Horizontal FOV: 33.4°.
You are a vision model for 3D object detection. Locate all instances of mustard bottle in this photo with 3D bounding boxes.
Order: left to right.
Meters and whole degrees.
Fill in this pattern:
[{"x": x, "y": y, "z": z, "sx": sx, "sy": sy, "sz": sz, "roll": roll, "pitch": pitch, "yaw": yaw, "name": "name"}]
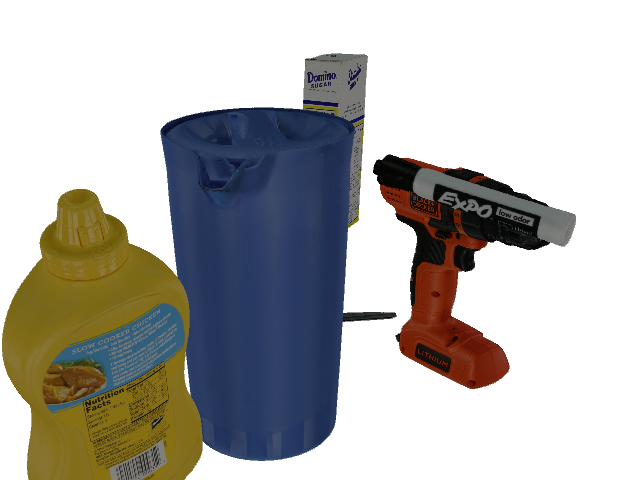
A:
[{"x": -0.111, "y": 0.058, "z": 0.545, "sx": 0.096, "sy": 0.192, "sz": 0.058, "roll": -24, "pitch": 42, "yaw": -30, "name": "mustard bottle"}]

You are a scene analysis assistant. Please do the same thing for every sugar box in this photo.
[{"x": 0.012, "y": -0.098, "z": 1.079, "sx": 0.048, "sy": 0.176, "sz": 0.093, "roll": 5, "pitch": 14, "yaw": 18, "name": "sugar box"}]

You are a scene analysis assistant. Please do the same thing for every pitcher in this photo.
[{"x": -0.039, "y": 0.026, "z": 0.780, "sx": 0.149, "sy": 0.243, "sz": 0.145, "roll": -11, "pitch": 22, "yaw": -27, "name": "pitcher"}]

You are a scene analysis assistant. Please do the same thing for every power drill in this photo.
[{"x": 0.127, "y": 0.030, "z": 0.927, "sx": 0.057, "sy": 0.188, "sz": 0.185, "roll": -18, "pitch": 27, "yaw": -34, "name": "power drill"}]

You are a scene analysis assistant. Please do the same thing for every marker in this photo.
[{"x": 0.084, "y": -0.025, "z": 0.605, "sx": 0.121, "sy": 0.020, "sz": 0.020, "roll": 21, "pitch": 9, "yaw": 25, "name": "marker"}]

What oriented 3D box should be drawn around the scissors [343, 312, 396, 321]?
[{"x": -0.015, "y": 0.095, "z": 1.186, "sx": 0.202, "sy": 0.016, "sz": 0.096, "roll": 4, "pitch": 21, "yaw": 1, "name": "scissors"}]
